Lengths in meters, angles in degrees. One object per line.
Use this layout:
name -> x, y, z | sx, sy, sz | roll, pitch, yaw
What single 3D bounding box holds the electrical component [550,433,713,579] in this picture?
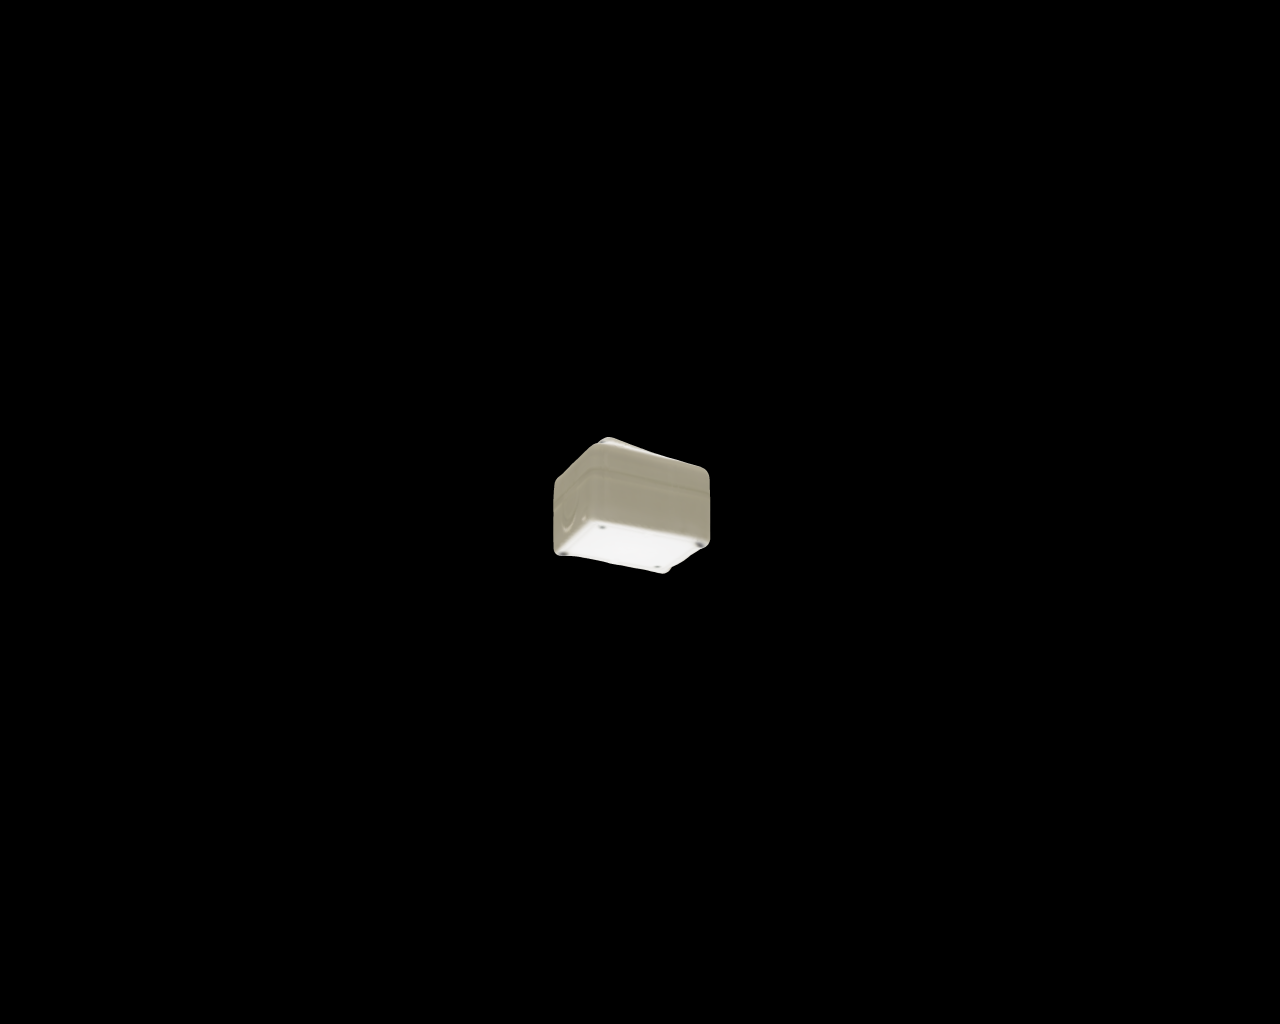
electrical component -> 0.001, -0.003, 0.650 | 0.096, 0.061, 0.061 | 12, -27, -25
